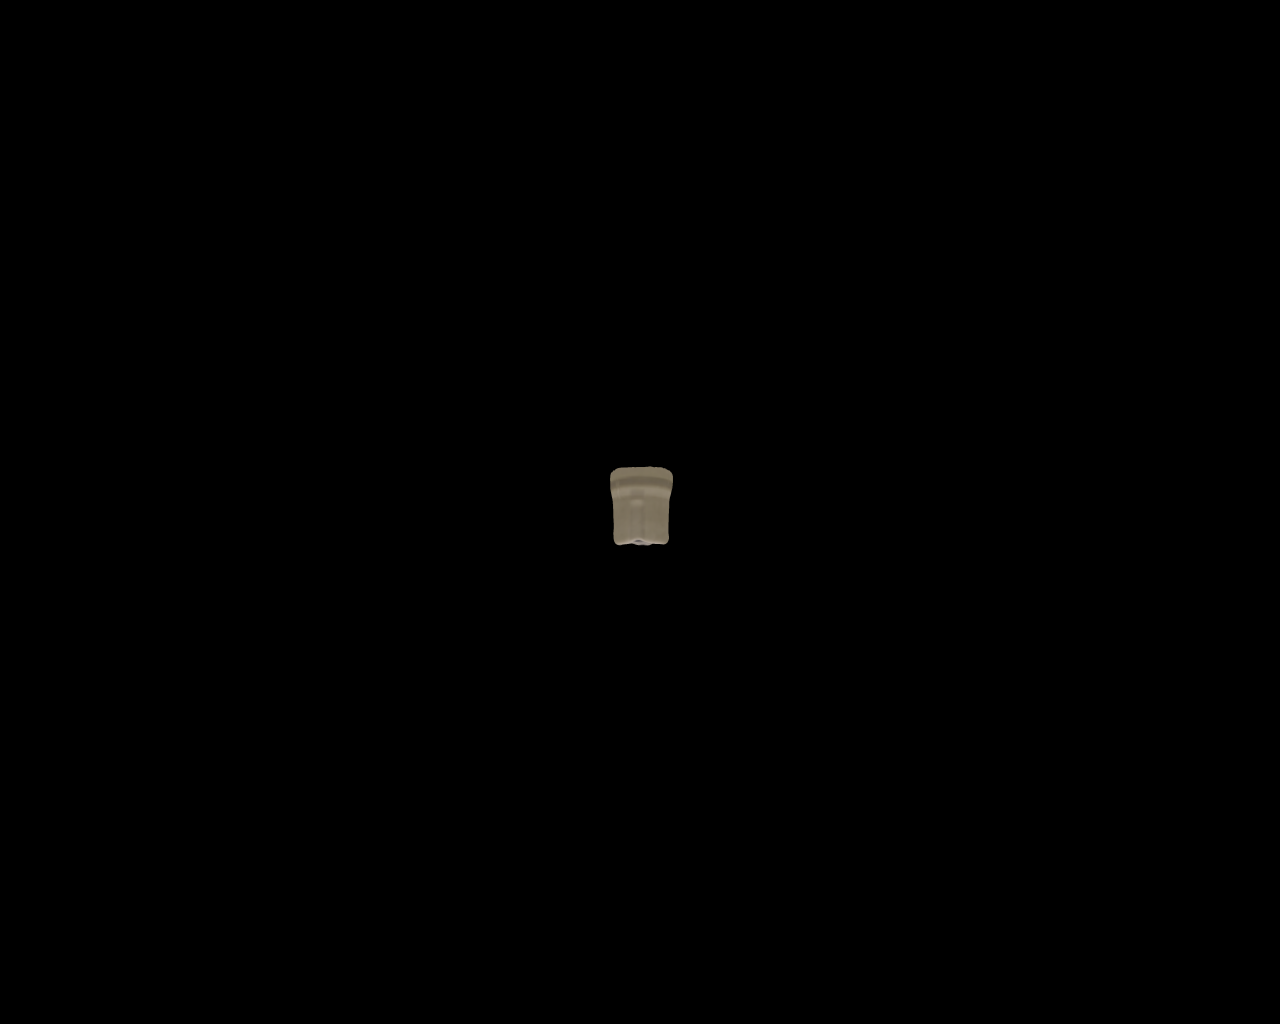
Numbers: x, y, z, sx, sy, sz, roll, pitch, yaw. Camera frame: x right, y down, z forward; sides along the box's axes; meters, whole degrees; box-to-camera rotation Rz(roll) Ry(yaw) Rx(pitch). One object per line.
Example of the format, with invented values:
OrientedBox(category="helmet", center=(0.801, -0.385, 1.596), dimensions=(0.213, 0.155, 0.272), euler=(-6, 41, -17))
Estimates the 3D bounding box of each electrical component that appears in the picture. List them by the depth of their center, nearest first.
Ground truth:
OrientedBox(category="electrical component", center=(0.001, -0.003, 0.650), dimensions=(0.040, 0.046, 0.040), euler=(0, -11, 0))
